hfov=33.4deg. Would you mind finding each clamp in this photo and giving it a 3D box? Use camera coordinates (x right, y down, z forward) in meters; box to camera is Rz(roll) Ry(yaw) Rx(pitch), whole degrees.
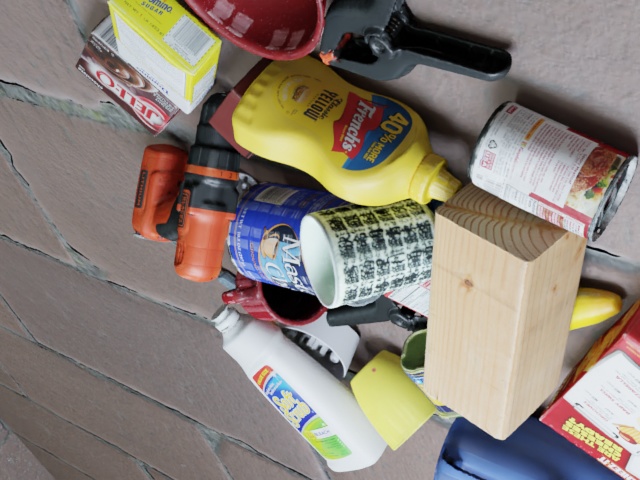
[{"bbox_3d":[0.082,0.070,1.098,0.165,0.036,0.210,23,149,14],"label":"clamp"},{"bbox_3d":[0.050,-0.162,0.781,0.172,0.039,0.120,5,136,49],"label":"clamp"}]

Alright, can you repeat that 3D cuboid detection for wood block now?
[{"bbox_3d":[0.149,0.054,0.878,0.091,0.090,0.206,31,141,31],"label":"wood block"}]

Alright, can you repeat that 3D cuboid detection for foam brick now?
[{"bbox_3d":[-0.058,-0.120,0.969,0.051,0.053,0.078,42,152,-5],"label":"foam brick"}]

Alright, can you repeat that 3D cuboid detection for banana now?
[{"bbox_3d":[0.209,0.081,0.966,0.069,0.037,0.198,17,153,2],"label":"banana"}]

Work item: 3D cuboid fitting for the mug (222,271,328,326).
[{"bbox_3d":[-0.053,0.051,1.168,0.082,0.117,0.093,-9,97,63],"label":"mug"}]

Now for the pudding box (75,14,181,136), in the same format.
[{"bbox_3d":[-0.187,-0.165,1.078,0.113,0.039,0.090,43,154,-7],"label":"pudding box"}]

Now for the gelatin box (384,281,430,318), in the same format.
[{"bbox_3d":[0.115,0.043,0.984,0.089,0.030,0.073,28,140,-16],"label":"gelatin box"}]

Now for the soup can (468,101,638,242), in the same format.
[{"bbox_3d":[0.167,-0.051,0.772,0.102,0.068,0.068,29,152,22],"label":"soup can"}]

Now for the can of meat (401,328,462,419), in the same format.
[{"bbox_3d":[0.142,0.127,1.057,0.102,0.057,0.084,-15,132,32],"label":"can of meat"}]

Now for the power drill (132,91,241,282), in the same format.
[{"bbox_3d":[-0.135,-0.059,1.089,0.057,0.184,0.188,10,-178,-24],"label":"power drill"}]

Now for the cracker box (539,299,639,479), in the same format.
[{"bbox_3d":[0.300,0.143,0.902,0.164,0.072,0.214,35,154,11],"label":"cracker box"}]

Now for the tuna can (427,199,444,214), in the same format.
[{"bbox_3d":[0.069,-0.050,0.936,0.086,0.033,0.086,30,152,18],"label":"tuna can"}]

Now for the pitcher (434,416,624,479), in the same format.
[{"bbox_3d":[0.242,0.260,1.086,0.243,0.149,0.145,18,141,30],"label":"pitcher"}]

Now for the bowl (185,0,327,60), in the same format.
[{"bbox_3d":[-0.049,-0.215,0.805,0.162,0.055,0.162,30,152,18],"label":"bowl"}]

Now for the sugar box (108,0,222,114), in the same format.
[{"bbox_3d":[-0.136,-0.171,0.946,0.093,0.048,0.176,42,174,-4],"label":"sugar box"}]

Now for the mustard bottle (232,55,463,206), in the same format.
[{"bbox_3d":[0.029,-0.080,0.870,0.192,0.096,0.058,29,151,19],"label":"mustard bottle"}]

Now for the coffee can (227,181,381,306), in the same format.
[{"bbox_3d":[-0.007,0.001,1.037,0.141,0.102,0.102,12,143,43],"label":"coffee can"}]

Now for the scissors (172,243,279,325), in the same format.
[{"bbox_3d":[-0.105,0.049,1.335,0.201,0.016,0.096,42,152,-5],"label":"scissors"}]

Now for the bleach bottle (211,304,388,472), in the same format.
[{"bbox_3d":[-0.032,0.168,1.249,0.250,0.068,0.103,44,147,-14],"label":"bleach bottle"}]
